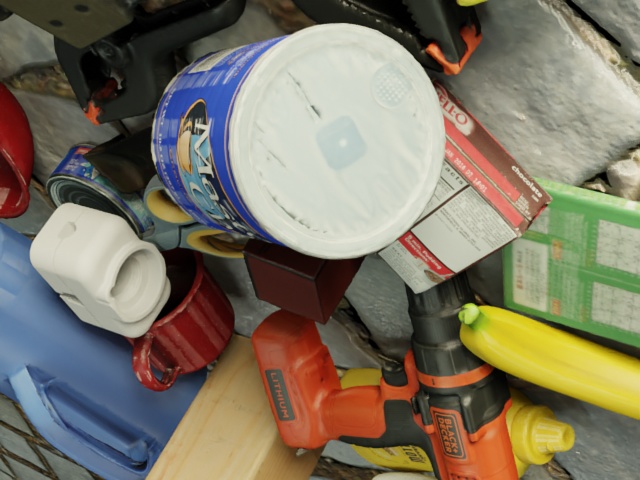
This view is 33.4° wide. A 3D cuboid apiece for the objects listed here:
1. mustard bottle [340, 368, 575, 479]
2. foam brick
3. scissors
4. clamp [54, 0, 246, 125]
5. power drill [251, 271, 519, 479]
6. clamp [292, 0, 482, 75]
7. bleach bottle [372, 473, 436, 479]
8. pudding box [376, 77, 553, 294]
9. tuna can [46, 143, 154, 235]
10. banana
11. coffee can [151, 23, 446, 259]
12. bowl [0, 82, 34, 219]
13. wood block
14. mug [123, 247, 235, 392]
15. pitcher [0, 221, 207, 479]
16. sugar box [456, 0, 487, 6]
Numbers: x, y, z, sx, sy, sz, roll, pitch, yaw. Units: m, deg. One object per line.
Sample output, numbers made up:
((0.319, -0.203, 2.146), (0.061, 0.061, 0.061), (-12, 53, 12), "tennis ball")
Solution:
((0.102, 0.138, 0.789), (0.192, 0.058, 0.096), (-5, 129, 46), "mustard bottle")
((-0.004, 0.001, 0.658), (0.053, 0.078, 0.051), (20, 150, 23), "foam brick")
((-0.119, -0.012, 0.734), (0.202, 0.016, 0.096), (0, 146, 39), "scissors")
((-0.120, -0.128, 0.610), (0.120, 0.039, 0.172), (43, 144, -5), "clamp")
((0.040, 0.090, 0.729), (0.188, 0.057, 0.184), (2, 113, 44), "power drill")
((-0.007, -0.155, 0.463), (0.210, 0.036, 0.165), (37, 151, -4), "clamp")
((0.139, 0.260, 0.896), (0.103, 0.068, 0.250), (0, 156, 40), "bleach bottle")
((0.059, -0.025, 0.587), (0.090, 0.039, 0.114), (46, 148, -3), "pudding box")
((-0.161, -0.031, 0.798), (0.086, 0.033, 0.086), (23, 150, 14), "tuna can")
((0.161, 0.080, 0.640), (0.197, 0.037, 0.070), (20, -175, -9), "banana")
((-0.017, -0.048, 0.527), (0.102, 0.102, 0.140), (43, 168, -21), "coffee can")
((-0.270, -0.088, 0.790), (0.162, 0.055, 0.162), (23, 150, 14), "bowl")
((-0.072, 0.194, 0.884), (0.090, 0.206, 0.091), (12, 146, 30), "wood block")
((-0.118, 0.062, 0.824), (0.093, 0.117, 0.081), (-8, 142, 18), "mug")
((-0.213, 0.090, 0.871), (0.149, 0.145, 0.242), (13, 159, 45), "pitcher")
((0.044, -0.172, 0.383), (0.094, 0.048, 0.176), (-9, 128, 49), "sugar box")
